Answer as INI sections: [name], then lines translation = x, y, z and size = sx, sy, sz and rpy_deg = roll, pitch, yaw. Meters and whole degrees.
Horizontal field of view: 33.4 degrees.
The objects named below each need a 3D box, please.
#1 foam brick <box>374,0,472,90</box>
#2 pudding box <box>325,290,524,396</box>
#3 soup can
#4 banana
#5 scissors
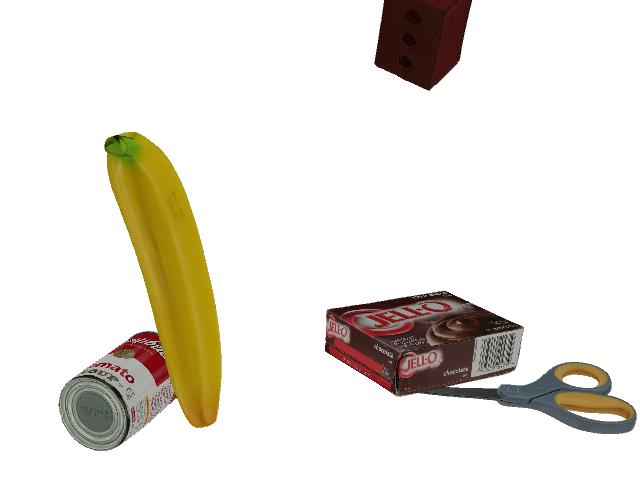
[foam brick]
translation = 0.080, -0.166, 0.819
size = 0.053, 0.078, 0.051
rpy_deg = 28, 52, 19
[pudding box]
translation = 0.073, 0.071, 0.762
size = 0.113, 0.039, 0.090
rpy_deg = -4, 18, -33
[soup can]
translation = -0.165, 0.126, 0.902
size = 0.069, 0.068, 0.102
rpy_deg = 0, 16, 23
[banana]
translation = -0.089, 0.015, 0.608
size = 0.037, 0.198, 0.069
rpy_deg = -5, 33, 14
[scissors]
translation = 0.173, 0.125, 0.931
size = 0.202, 0.016, 0.096
rpy_deg = 12, 29, 8
